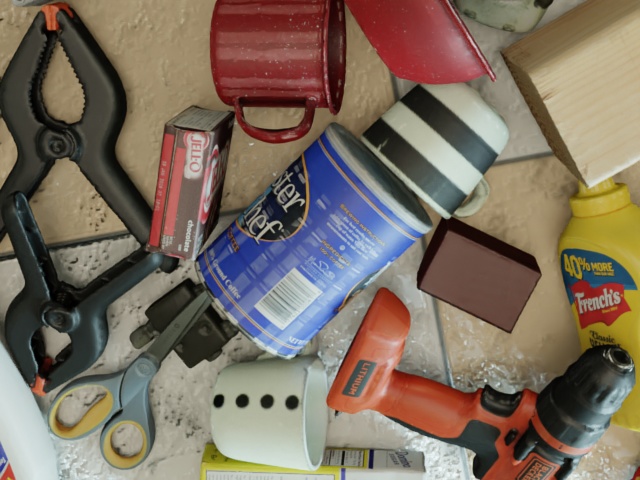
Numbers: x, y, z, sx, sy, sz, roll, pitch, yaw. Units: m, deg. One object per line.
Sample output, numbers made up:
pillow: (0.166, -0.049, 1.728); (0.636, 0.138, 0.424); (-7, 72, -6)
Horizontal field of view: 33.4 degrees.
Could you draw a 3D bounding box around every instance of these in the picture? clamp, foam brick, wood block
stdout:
clamp: (-0.201, 0.042, 0.802); (0.120, 0.039, 0.172); (29, 116, -6)
clamp: (-0.199, -0.068, 0.797); (0.164, 0.036, 0.210); (-5, 106, 6)
foam brick: (0.115, 0.024, 0.781); (0.078, 0.053, 0.051); (26, 105, -1)
wood block: (0.237, -0.132, 0.701); (0.206, 0.090, 0.091); (-29, 109, 7)

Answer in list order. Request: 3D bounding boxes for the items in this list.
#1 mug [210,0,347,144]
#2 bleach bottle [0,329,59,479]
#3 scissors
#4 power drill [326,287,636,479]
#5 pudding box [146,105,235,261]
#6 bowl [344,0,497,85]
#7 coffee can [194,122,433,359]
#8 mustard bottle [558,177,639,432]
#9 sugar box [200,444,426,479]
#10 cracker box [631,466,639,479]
mug: (-0.029, -0.122, 0.737); (0.081, 0.093, 0.117); (2, 75, 9)
bleach bottle: (-0.256, 0.153, 0.840); (0.103, 0.068, 0.251); (-24, 102, 19)
scissors: (-0.127, 0.115, 0.828); (0.202, 0.016, 0.096); (-31, 105, 22)
power drill: (0.110, 0.108, 0.770); (0.187, 0.057, 0.185); (27, 131, 3)
pudding box: (-0.089, -0.044, 0.752); (0.039, 0.113, 0.090); (11, 105, -2)
bowl: (0.049, -0.158, 0.689); (0.055, 0.162, 0.162); (-31, 99, 12)
coffee can: (-0.005, 0.001, 0.760); (0.103, 0.102, 0.140); (45, 102, -6)
mustard bottle: (0.213, 0.037, 0.754); (0.058, 0.096, 0.191); (-20, 101, -21)
sugar box: (-0.006, 0.212, 0.841); (0.176, 0.048, 0.093); (1, 104, 1)
cracker box: (0.338, 0.166, 0.781); (0.164, 0.072, 0.214); (25, 104, -5)
